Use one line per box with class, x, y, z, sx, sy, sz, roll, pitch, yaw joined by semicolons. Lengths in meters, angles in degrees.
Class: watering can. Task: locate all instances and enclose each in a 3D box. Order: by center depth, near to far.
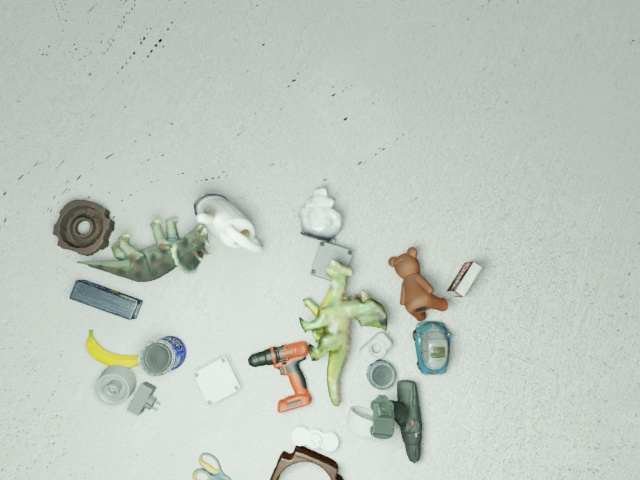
watering can;-0.287;-0.060;1.487;0.227;0.343;0.104;40;92;31

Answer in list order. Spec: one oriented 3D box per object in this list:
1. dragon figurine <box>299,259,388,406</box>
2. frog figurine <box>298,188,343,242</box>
dragon figurine;0.081;0.257;1.508;0.242;0.122;0.411;-20;88;8
frog figurine;0.005;-0.080;1.586;0.138;0.123;0.159;11;93;20
